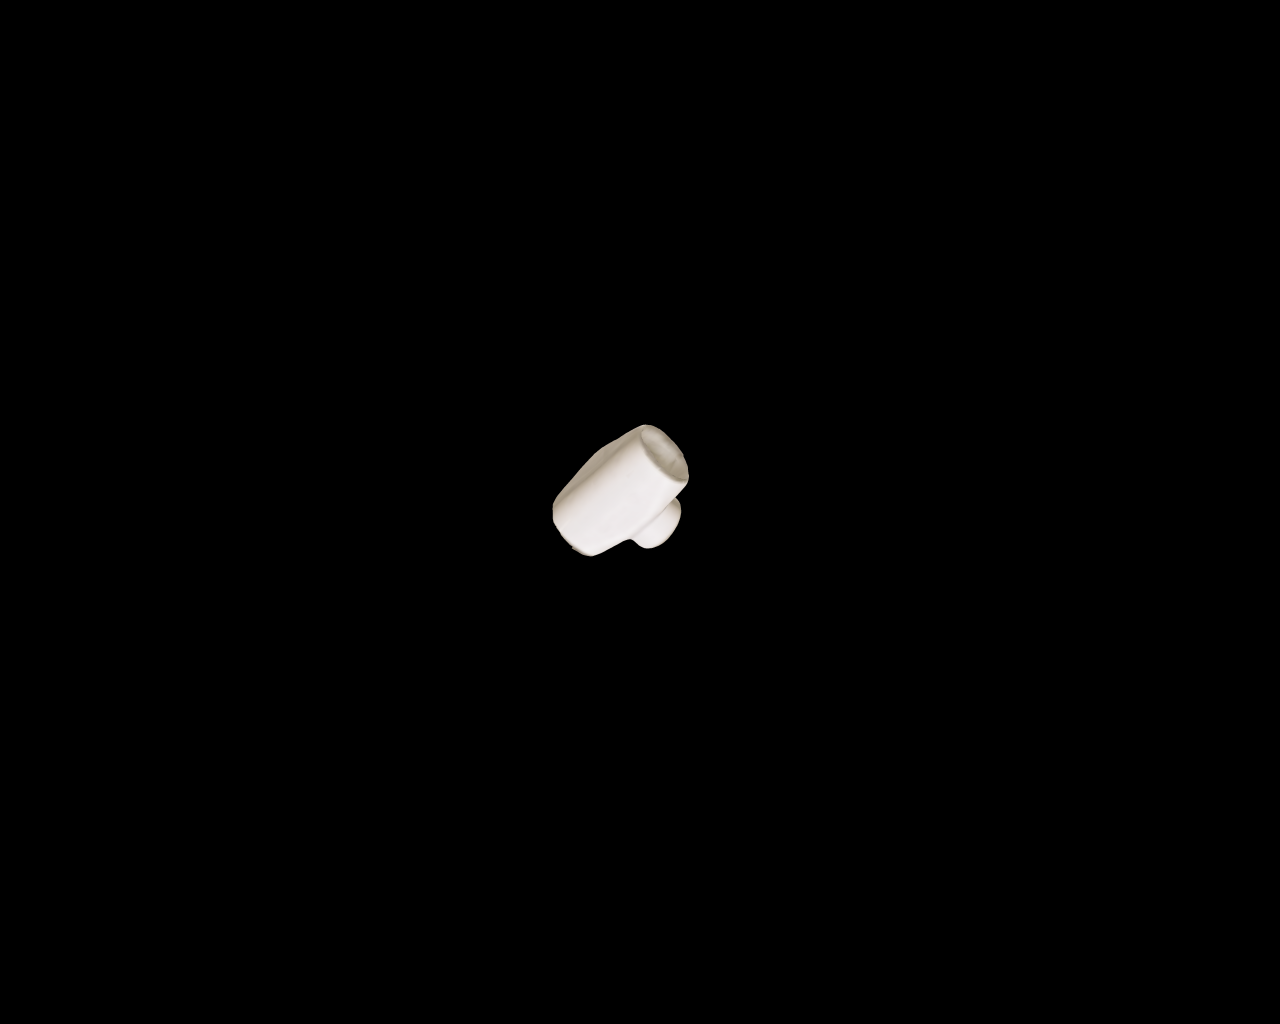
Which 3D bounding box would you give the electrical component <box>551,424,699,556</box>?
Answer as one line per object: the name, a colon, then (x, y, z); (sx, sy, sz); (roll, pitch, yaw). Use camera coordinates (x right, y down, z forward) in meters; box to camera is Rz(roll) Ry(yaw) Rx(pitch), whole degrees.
electrical component: (0.001, -0.003, 0.650); (0.079, 0.044, 0.077); (39, -62, -25)
